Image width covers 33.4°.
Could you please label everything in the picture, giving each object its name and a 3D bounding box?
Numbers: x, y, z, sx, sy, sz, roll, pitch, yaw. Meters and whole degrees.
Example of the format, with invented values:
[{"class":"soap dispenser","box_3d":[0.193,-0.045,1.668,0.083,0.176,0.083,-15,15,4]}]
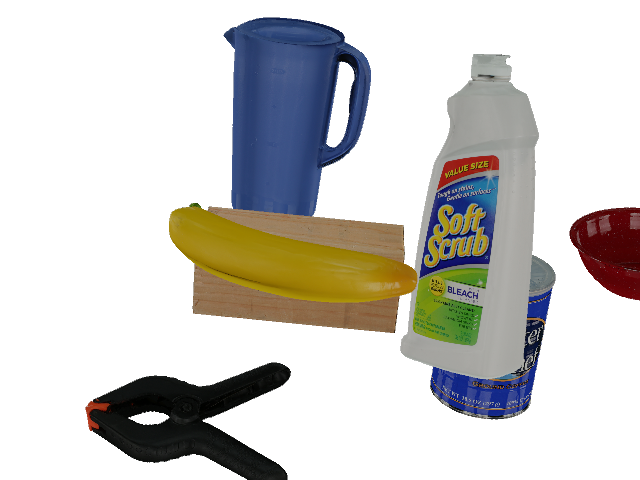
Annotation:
[{"class":"banana","box_3d":[-0.034,0.006,0.702,0.198,0.037,0.069,19,36,32]},{"class":"bleach bottle","box_3d":[0.122,-0.022,0.855,0.103,0.251,0.067,13,16,42]},{"class":"pitcher","box_3d":[-0.038,-0.143,1.309,0.144,0.243,0.149,-6,27,-26]},{"class":"bowl","box_3d":[0.350,0.020,1.156,0.162,0.055,0.162,-1,26,0]},{"class":"coffee can","box_3d":[0.167,0.089,1.048,0.103,0.140,0.103,5,24,-2]},{"class":"wood block","box_3d":[-0.022,0.029,1.098,0.206,0.091,0.090,6,20,2]},{"class":"clamp","box_3d":[-0.102,0.140,0.880,0.171,0.039,0.120,10,37,3]}]
